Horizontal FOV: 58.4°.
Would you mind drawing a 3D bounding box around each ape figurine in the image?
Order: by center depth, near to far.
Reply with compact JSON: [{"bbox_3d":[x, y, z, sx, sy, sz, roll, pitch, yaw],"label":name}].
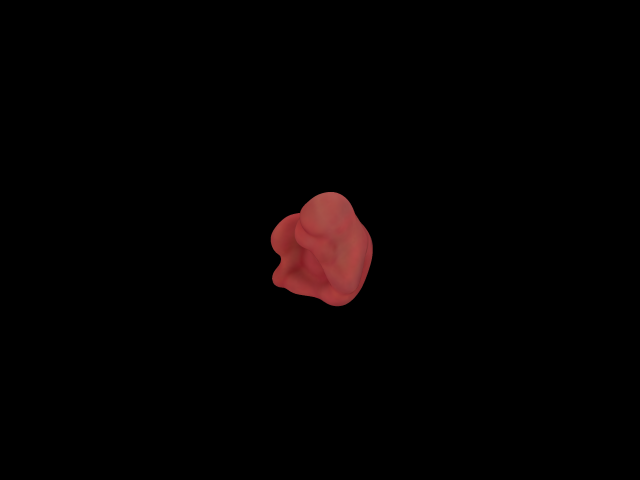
[{"bbox_3d":[0.004,0.001,0.400,0.076,0.092,0.077,-21,55,-15],"label":"ape figurine"}]
